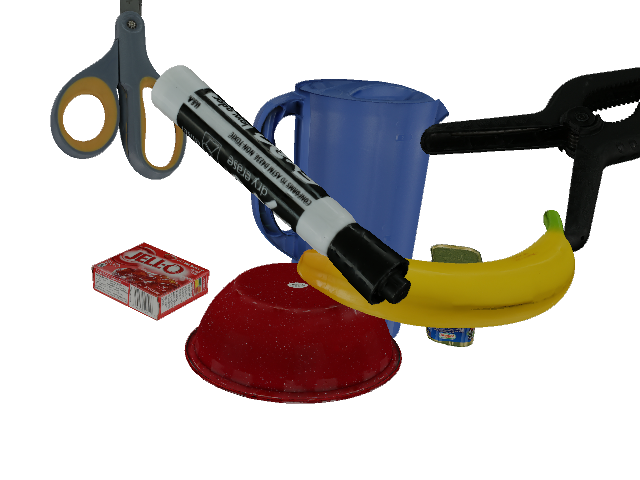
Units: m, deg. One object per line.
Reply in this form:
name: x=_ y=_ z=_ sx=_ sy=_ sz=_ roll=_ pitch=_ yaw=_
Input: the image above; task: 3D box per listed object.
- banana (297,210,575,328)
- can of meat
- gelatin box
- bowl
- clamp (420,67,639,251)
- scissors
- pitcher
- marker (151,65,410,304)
banana: x=0.082 y=0.022 z=0.615 sx=0.197 sy=0.037 sz=0.070 roll=-7 pitch=37 yaw=-33
can of meat: x=0.148 y=0.061 z=1.197 sx=0.057 sy=0.084 sz=0.102 roll=6 pitch=19 yaw=1
gelatin box: x=-0.164 y=0.037 z=1.032 sx=0.089 sy=0.030 sz=0.073 roll=22 pitch=30 yaw=29
bowl: x=-0.018 y=0.058 z=0.784 sx=0.162 sy=0.055 sz=0.162 roll=3 pitch=20 yaw=-1
clamp: x=0.208 y=-0.076 z=0.841 sx=0.209 sy=0.036 sz=0.165 roll=-26 pitch=50 yaw=-19
scissors: x=-0.143 y=-0.132 z=0.705 sx=0.096 sy=0.202 sz=0.016 roll=-10 pitch=-14 yaw=-27
pitcher: x=0.023 y=-0.028 z=1.002 sx=0.149 sy=0.243 sz=0.144 roll=11 pitch=17 yaw=21
marker: x=-0.014 y=-0.020 z=0.368 sx=0.121 sy=0.020 sz=0.020 roll=42 pitch=20 yaw=24
